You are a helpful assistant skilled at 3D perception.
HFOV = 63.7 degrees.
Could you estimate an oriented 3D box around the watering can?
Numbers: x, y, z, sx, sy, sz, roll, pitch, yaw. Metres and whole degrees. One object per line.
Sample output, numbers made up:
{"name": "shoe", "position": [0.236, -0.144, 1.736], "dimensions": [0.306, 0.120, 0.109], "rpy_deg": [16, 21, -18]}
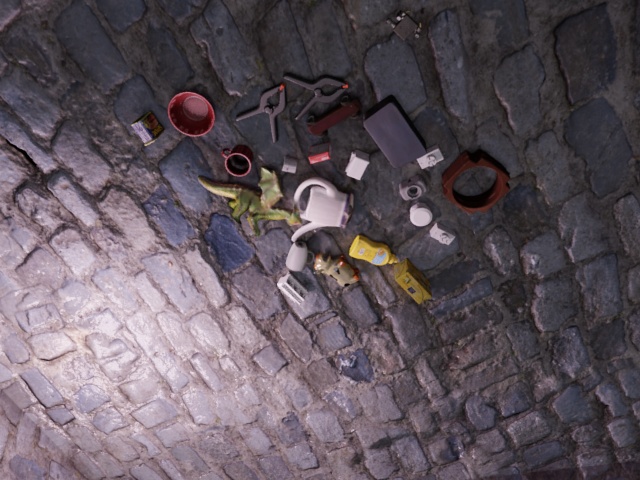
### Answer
{"name": "watering can", "position": [0.006, -0.098, 1.942], "dimensions": [0.224, 0.106, 0.339], "rpy_deg": [13, -44, 0]}

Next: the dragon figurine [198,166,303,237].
{"name": "dragon figurine", "position": [-0.240, -0.172, 1.905], "dimensions": [0.409, 0.240, 0.124], "rpy_deg": [41, 18, -5]}
